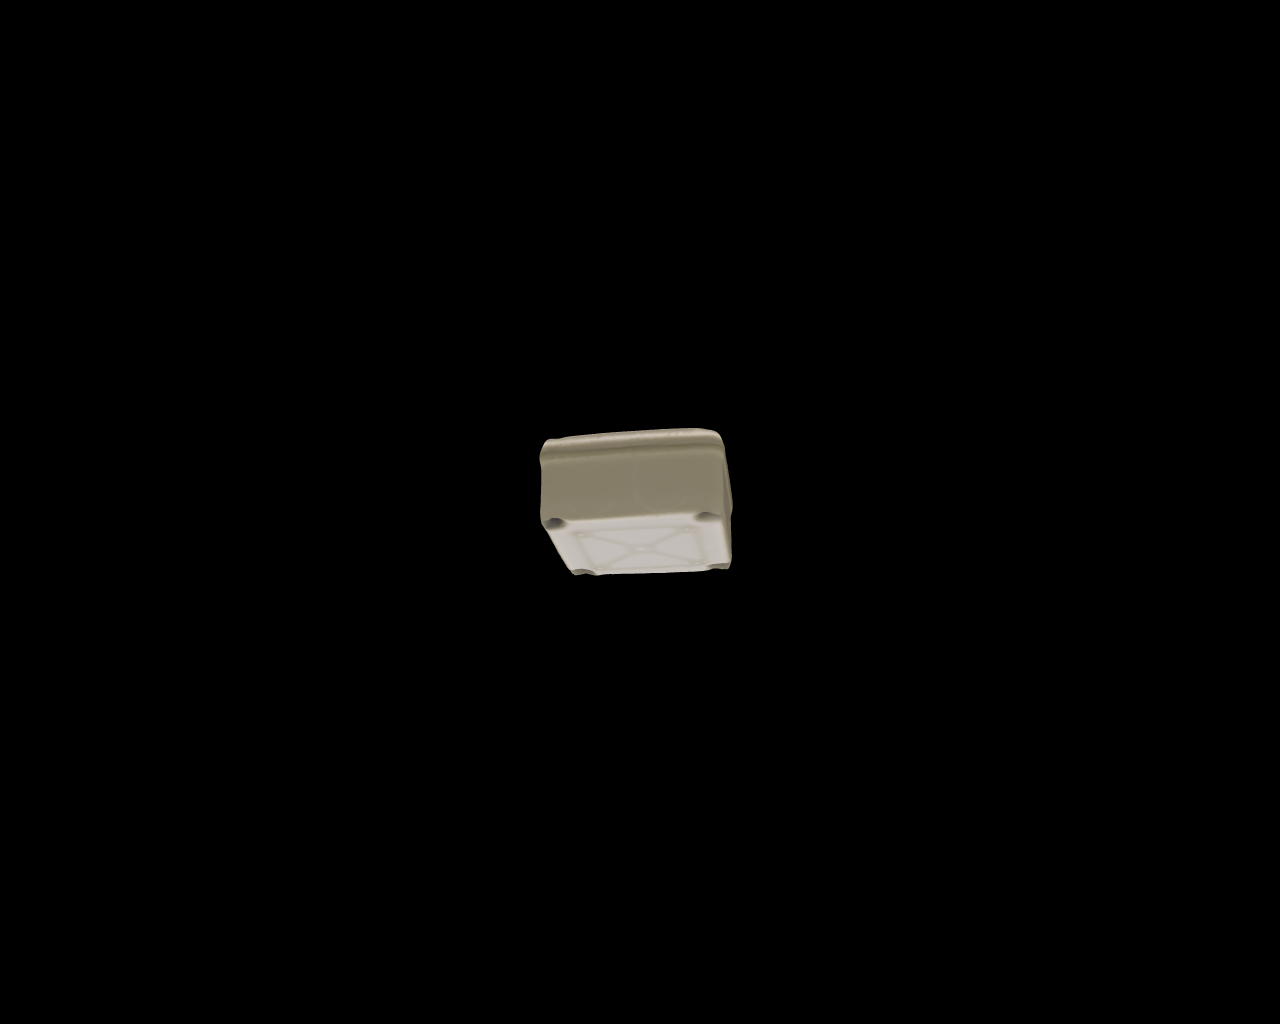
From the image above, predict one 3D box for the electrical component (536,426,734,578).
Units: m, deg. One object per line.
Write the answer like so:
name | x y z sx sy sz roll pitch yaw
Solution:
electrical component | 0.001 -0.003 0.650 0.109 0.056 0.108 -3 -22 7
